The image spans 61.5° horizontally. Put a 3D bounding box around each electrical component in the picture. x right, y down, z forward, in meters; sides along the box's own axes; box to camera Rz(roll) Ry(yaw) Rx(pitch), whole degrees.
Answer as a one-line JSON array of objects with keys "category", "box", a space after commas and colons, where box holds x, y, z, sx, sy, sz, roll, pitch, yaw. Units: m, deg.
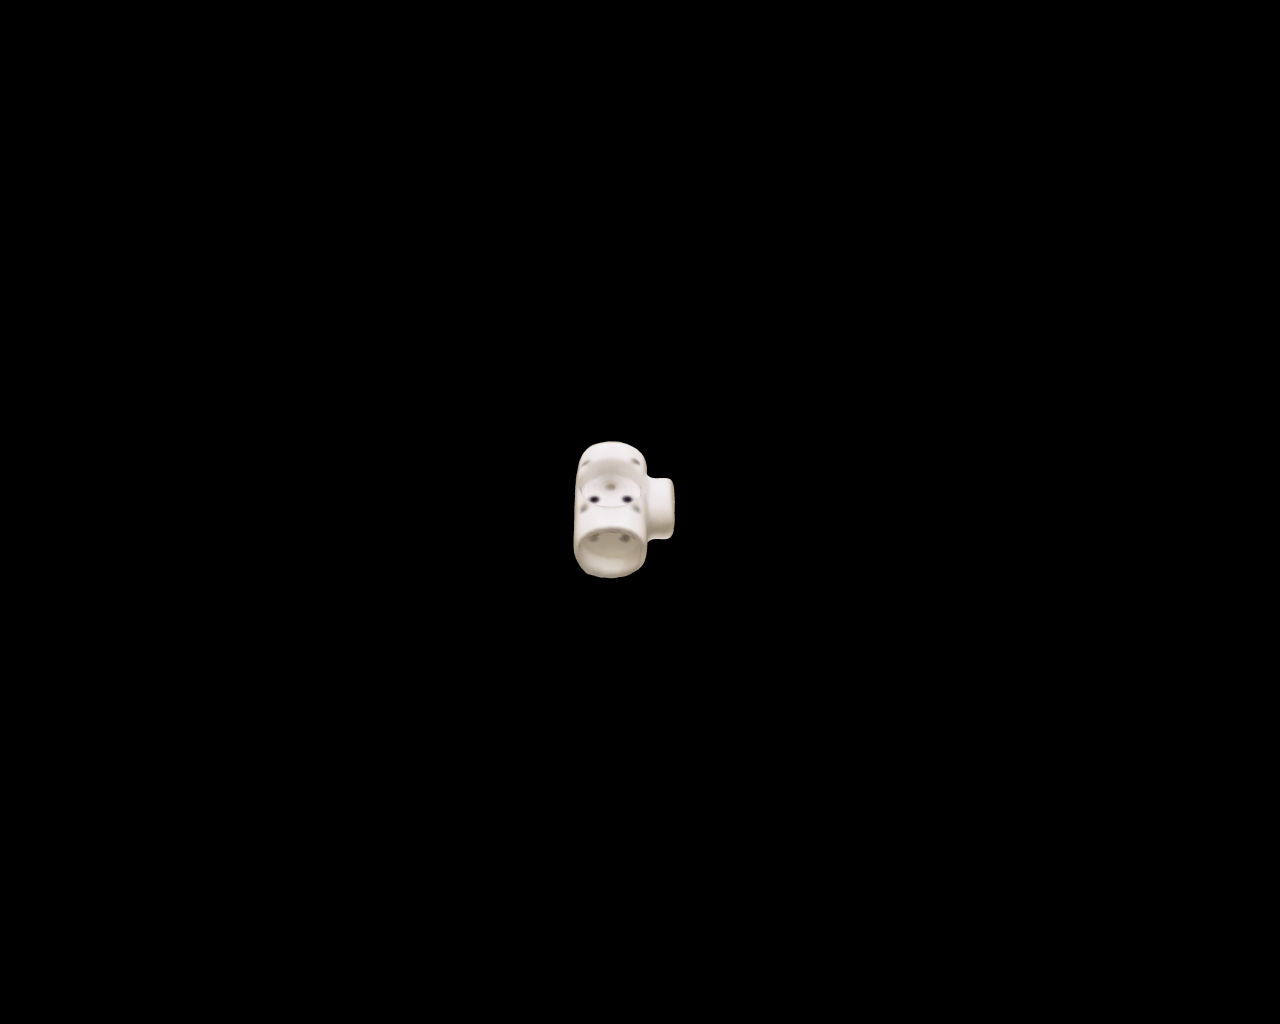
[{"category": "electrical component", "box": [0.001, -0.003, 0.650, 0.079, 0.044, 0.077, 0, 44, 0]}]
